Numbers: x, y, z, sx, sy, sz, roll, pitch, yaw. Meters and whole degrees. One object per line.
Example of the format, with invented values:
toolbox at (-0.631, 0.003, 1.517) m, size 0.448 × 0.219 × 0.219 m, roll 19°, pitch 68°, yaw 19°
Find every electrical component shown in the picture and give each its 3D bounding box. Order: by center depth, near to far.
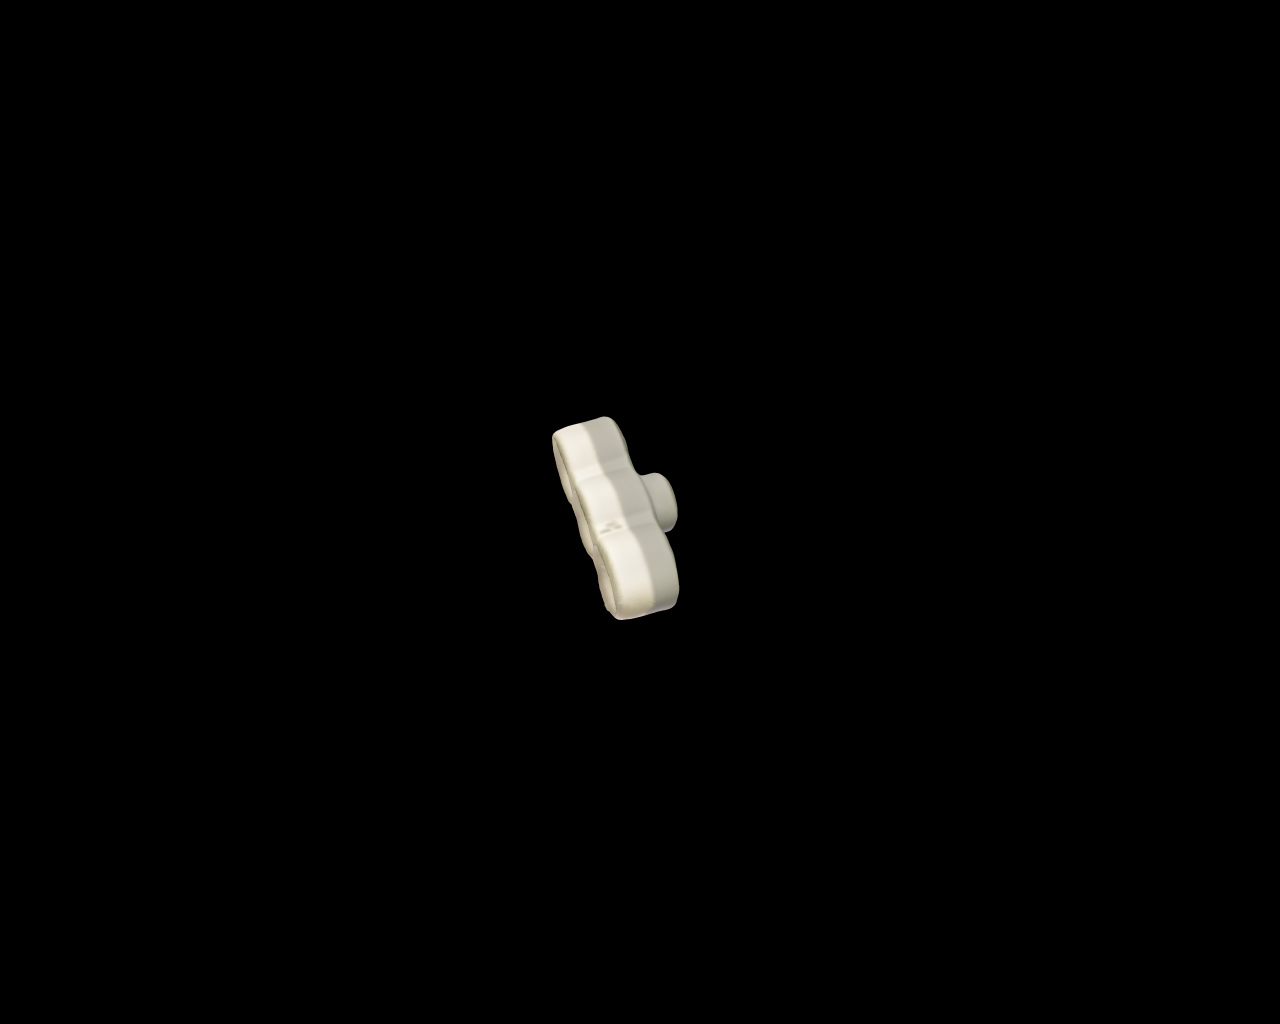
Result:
electrical component at (0.001, -0.003, 0.650) m, size 0.074 × 0.138 × 0.052 m, roll -15°, pitch -36°, yaw -11°
